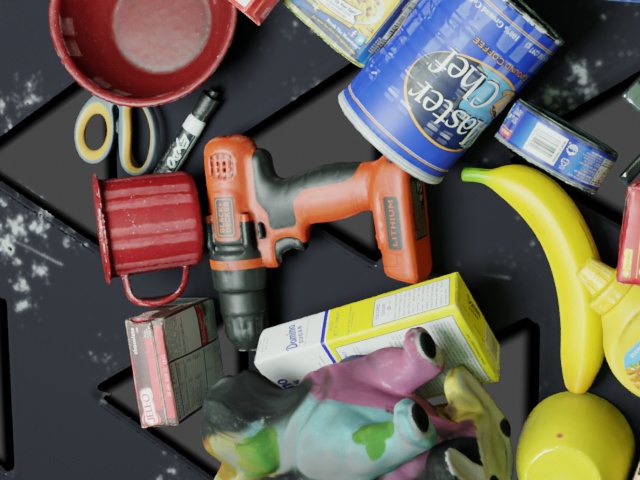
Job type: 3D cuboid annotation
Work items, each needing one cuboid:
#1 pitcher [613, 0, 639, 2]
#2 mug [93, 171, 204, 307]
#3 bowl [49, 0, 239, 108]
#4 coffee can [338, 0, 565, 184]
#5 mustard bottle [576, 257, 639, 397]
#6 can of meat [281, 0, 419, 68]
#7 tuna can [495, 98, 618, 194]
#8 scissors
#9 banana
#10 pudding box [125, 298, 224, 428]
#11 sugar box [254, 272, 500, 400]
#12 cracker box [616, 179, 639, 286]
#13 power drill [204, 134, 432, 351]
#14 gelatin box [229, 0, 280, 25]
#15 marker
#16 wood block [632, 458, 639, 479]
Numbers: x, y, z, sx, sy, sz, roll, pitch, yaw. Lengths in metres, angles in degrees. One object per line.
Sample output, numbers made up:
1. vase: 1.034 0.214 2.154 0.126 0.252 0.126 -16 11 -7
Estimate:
1. pitcher: 0.177 -0.261 0.737 0.243 0.145 0.149 6 63 24
2. mug: -0.142 -0.002 0.895 0.081 0.093 0.117 -8 81 -14
3. bowl: -0.141 -0.187 0.892 0.162 0.055 0.162 0 89 10
4. coffee can: 0.096 -0.127 0.794 0.103 0.102 0.140 45 109 10
5. mustard bottle: 0.264 0.080 0.768 0.191 0.058 0.096 40 111 4
6. can of meat: 0.029 -0.195 0.836 0.102 0.057 0.084 44 111 11
7. tuna can: 0.173 -0.070 0.782 0.086 0.086 0.034 33 105 14
8. scissors: -0.186 -0.154 0.946 0.096 0.016 0.202 -10 88 26
9. banana: 0.182 0.019 0.819 0.070 0.037 0.198 -28 86 37
10. pudding box: -0.120 0.100 0.902 0.039 0.113 0.090 -5 95 18
11. sugar box: 0.046 0.092 0.854 0.176 0.048 0.093 -16 126 24
12. cracker box: 0.312 -0.002 0.695 0.214 0.164 0.072 7 98 20
13. power drill: -0.006 0.001 0.875 0.188 0.057 0.184 -3 100 20
14. gelatin box: -0.056 -0.220 0.824 0.089 0.030 0.073 42 96 26
15. marker: -0.122 -0.080 0.929 0.020 0.020 0.121 38 109 12
16. wood block: 0.249 0.268 0.794 0.090 0.090 0.206 20 103 17
